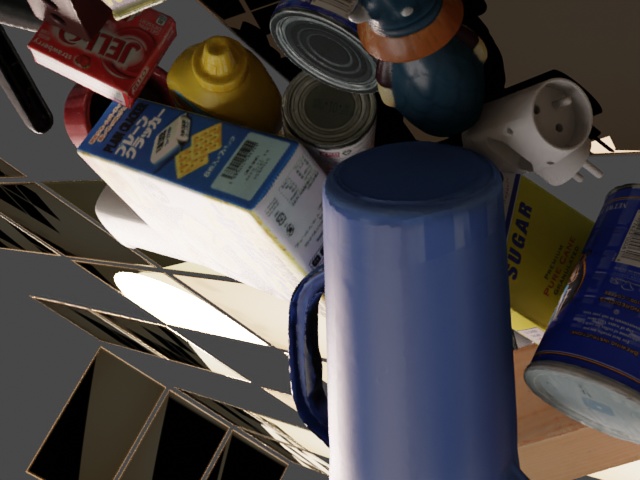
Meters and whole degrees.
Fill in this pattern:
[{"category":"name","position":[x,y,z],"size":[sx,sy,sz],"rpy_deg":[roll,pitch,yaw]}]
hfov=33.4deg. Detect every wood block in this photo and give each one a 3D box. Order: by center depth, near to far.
[{"category":"wood block","position":[0.197,0.142,0.889],"size":[0.206,0.090,0.090],"rpy_deg":[-22,140,19]}]

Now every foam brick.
[{"category":"foam brick","position":[-0.183,-0.191,0.773],"size":[0.053,0.051,0.078],"rpy_deg":[25,163,12]}]

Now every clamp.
[{"category":"clamp","position":[-0.289,-0.188,0.910],"size":[0.210,0.036,0.165],"rpy_deg":[37,142,0]}]

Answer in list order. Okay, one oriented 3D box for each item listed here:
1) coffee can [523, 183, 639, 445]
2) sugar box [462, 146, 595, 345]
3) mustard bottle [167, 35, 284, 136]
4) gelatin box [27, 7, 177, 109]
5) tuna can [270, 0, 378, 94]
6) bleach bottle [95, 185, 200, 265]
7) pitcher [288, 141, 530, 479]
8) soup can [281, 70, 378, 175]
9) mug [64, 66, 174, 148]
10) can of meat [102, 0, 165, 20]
[{"category":"coffee can","position":[0.208,0.049,0.694],"size":[0.103,0.140,0.103],"rpy_deg":[26,163,8]},{"category":"sugar box","position":[0.153,0.016,0.768],"size":[0.176,0.093,0.048],"rpy_deg":[32,162,-12]},{"category":"mustard bottle","position":[-0.072,-0.105,0.835],"size":[0.096,0.058,0.191],"rpy_deg":[31,164,10]},{"category":"gelatin box","position":[-0.165,-0.153,0.817],"size":[0.089,0.073,0.030],"rpy_deg":[27,163,8]},{"category":"tuna can","position":[0.012,-0.130,0.670],"size":[0.086,0.033,0.086],"rpy_deg":[26,163,8]},{"category":"bleach bottle","position":[-0.136,-0.005,1.217],"size":[0.251,0.068,0.102],"rpy_deg":[18,159,31]},{"category":"pitcher","position":[0.055,0.063,0.694],"size":[0.145,0.149,0.243],"rpy_deg":[-106,9,-62]},{"category":"soup can","position":[0.007,-0.076,0.776],"size":[0.068,0.068,0.102],"rpy_deg":[26,163,10]},{"category":"mug","position":[-0.165,-0.110,0.944],"size":[0.117,0.093,0.082],"rpy_deg":[-4,-174,-30]},{"category":"can of meat","position":[-0.129,-0.193,0.674],"size":[0.083,0.057,0.102],"rpy_deg":[41,159,-27]}]
